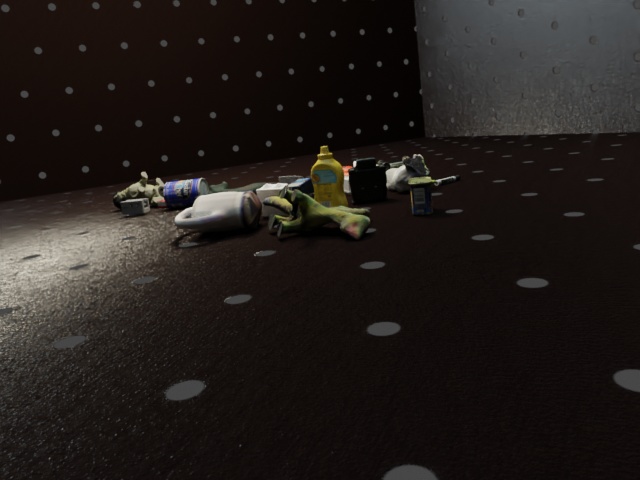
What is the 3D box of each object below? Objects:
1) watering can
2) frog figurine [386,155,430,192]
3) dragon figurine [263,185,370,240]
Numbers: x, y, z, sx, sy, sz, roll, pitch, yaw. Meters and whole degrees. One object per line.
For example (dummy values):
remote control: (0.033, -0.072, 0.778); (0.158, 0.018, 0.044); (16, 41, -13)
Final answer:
watering can: (-0.268, -0.086, 1.434); (0.224, 0.103, 0.352); (-5, 14, 5)
frog figurine: (0.278, -0.198, 1.696); (0.156, 0.123, 0.140); (-47, 1, 43)
dragon figurine: (0.004, -0.065, 1.298); (0.242, 0.121, 0.414); (7, 11, -18)
